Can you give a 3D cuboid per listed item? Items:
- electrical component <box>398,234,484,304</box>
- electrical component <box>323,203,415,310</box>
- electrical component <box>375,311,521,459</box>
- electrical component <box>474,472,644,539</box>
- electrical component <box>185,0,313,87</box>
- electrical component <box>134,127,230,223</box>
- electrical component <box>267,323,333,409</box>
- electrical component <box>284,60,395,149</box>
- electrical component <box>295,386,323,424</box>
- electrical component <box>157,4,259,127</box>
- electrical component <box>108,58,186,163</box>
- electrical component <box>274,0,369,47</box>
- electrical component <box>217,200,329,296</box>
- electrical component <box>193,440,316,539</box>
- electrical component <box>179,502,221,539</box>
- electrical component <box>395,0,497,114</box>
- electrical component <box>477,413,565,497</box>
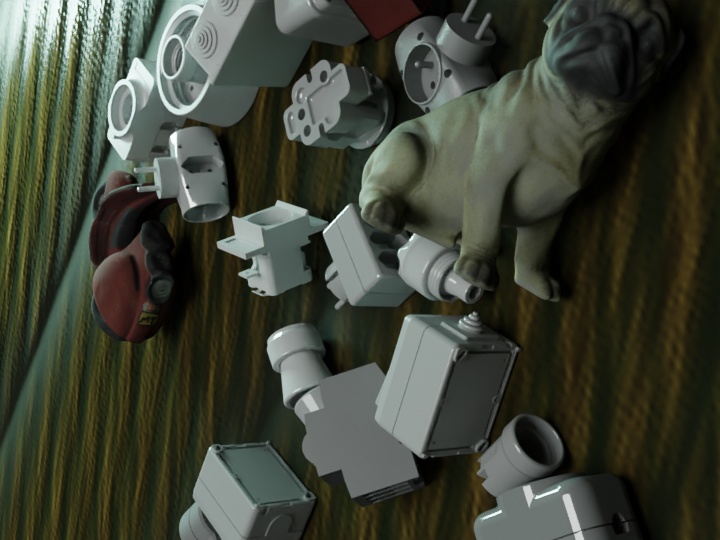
[{"bbox_3d":[0.058,0.002,0.733,0.062,0.043,0.043,36,115,43],"label":"electrical component"},{"bbox_3d":[0.000,0.000,0.798,0.076,0.047,0.065,-45,55,38],"label":"electrical component"},{"bbox_3d":[0.057,0.068,0.715,0.061,0.062,0.096,32,112,46],"label":"electrical component"},{"bbox_3d":[0.117,0.158,0.645,0.095,0.054,0.059,-35,62,43],"label":"electrical component"},{"bbox_3d":[-0.083,-0.198,0.870,0.048,0.100,0.099,49,124,24],"label":"electrical component"},{"bbox_3d":[-0.163,-0.084,0.972,0.043,0.079,0.077,125,134,-63],"label":"electrical component"},{"bbox_3d":[-0.046,0.076,0.849,0.045,0.045,0.055,-44,55,39],"label":"electrical component"},{"bbox_3d":[-0.011,-0.122,0.811,0.078,0.057,0.058,-32,64,44],"label":"electrical component"},{"bbox_3d":[-0.016,0.123,0.815,0.044,0.044,0.065,-51,57,34],"label":"electrical component"},{"bbox_3d":[-0.142,-0.186,0.965,0.108,0.060,0.108,-4,85,49],"label":"electrical component"},{"bbox_3d":[-0.206,-0.153,1.042,0.050,0.056,0.089,50,124,39],"label":"electrical component"},{"bbox_3d":[-0.020,-0.234,0.813,0.057,0.078,0.113,-16,75,51],"label":"electrical component"},{"bbox_3d":[-0.068,-0.016,0.863,0.042,0.081,0.063,22,127,48],"label":"electrical component"},{"bbox_3d":[-0.092,0.186,0.883,0.096,0.062,0.061,42,118,43],"label":"electrical component"},{"bbox_3d":[-0.118,0.263,0.915,0.073,0.052,0.138,-48,54,37],"label":"electrical component"},{"bbox_3d":[0.066,-0.146,0.727,0.077,0.044,0.079,60,139,33],"label":"electrical component"},{"bbox_3d":[0.100,0.119,0.680,0.046,0.040,0.040,-52,51,40],"label":"electrical component"}]
